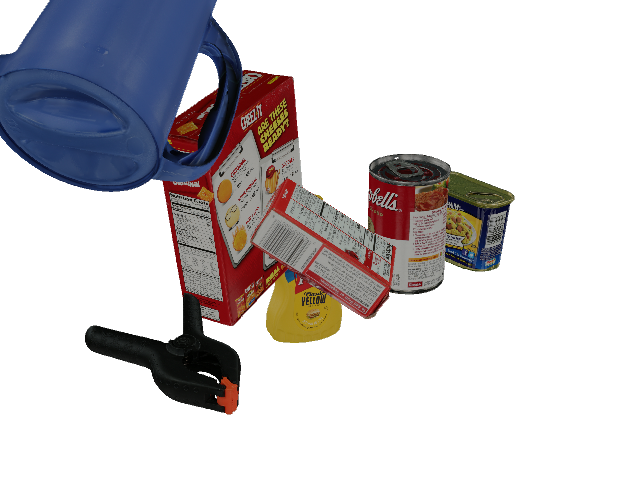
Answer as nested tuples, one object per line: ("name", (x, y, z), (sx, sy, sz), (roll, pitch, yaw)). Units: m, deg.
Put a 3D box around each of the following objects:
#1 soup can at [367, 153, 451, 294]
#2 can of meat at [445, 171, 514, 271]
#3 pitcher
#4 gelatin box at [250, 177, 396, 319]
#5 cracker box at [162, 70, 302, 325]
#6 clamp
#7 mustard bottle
("soup can", (0.073, -0.014, 0.899), (0.068, 0.102, 0.068), (0, 25, 0))
("can of meat", (0.158, -0.021, 1.179), (0.102, 0.084, 0.057), (25, 29, 39))
("pitcher", (-0.144, -0.163, 0.846), (0.145, 0.242, 0.149), (-1, -38, 25))
("gelatin box", (0.004, 0.004, 0.668), (0.089, 0.030, 0.073), (34, 18, -6))
("cracker box", (-0.087, -0.046, 1.107), (0.072, 0.214, 0.164), (13, 36, 26))
("clamp", (-0.122, 0.101, 0.984), (0.172, 0.039, 0.120), (28, 44, 34))
("mustard bottle", (-0.014, 0.033, 1.336), (0.096, 0.192, 0.058), (-5, 28, -21))
